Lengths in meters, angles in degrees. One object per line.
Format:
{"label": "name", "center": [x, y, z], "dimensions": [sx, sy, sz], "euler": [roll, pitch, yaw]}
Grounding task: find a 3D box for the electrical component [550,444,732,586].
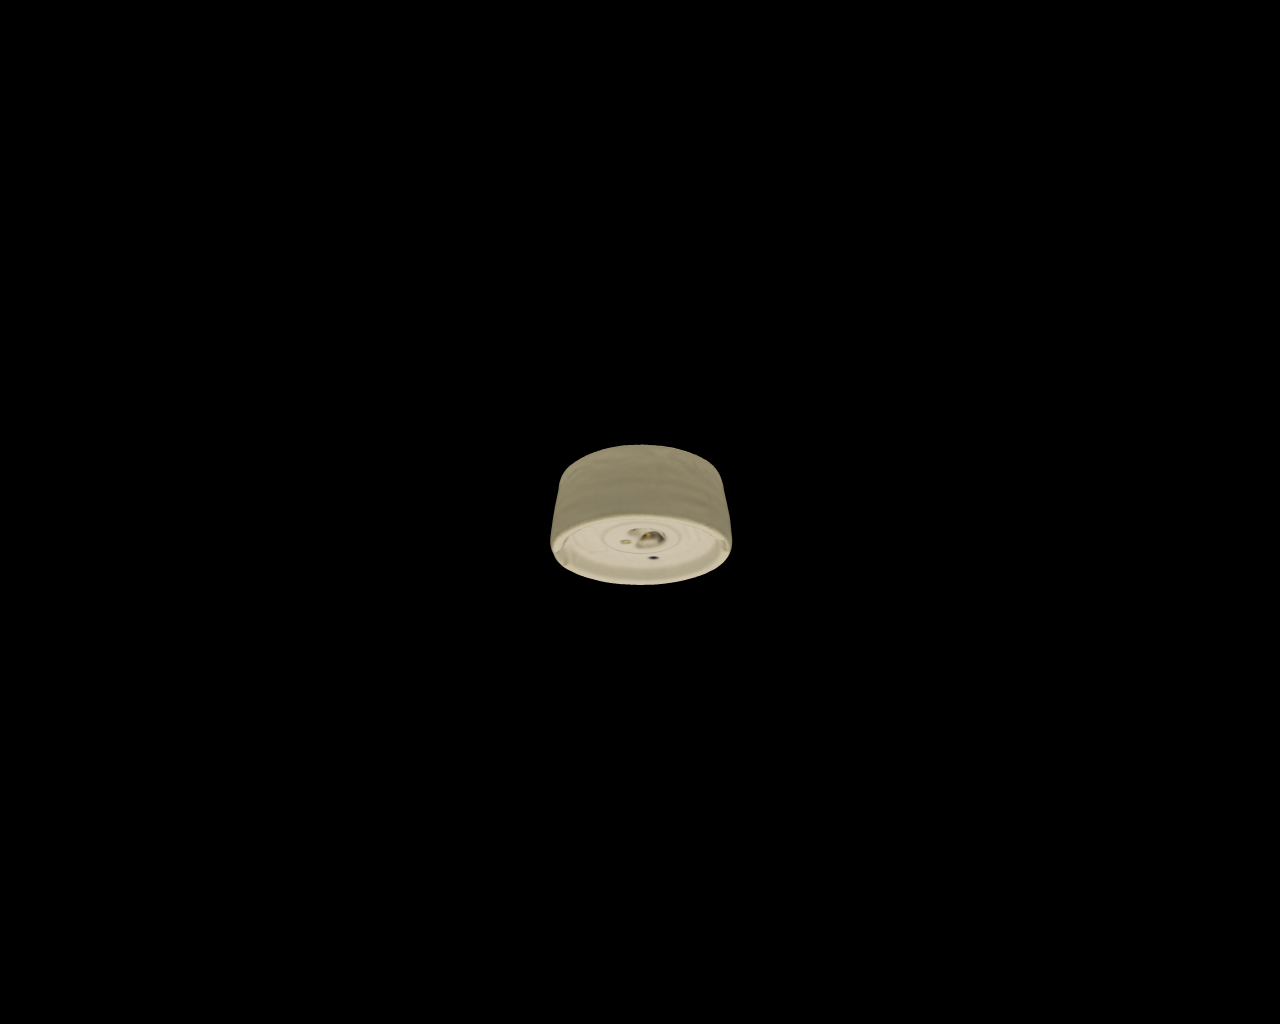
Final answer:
{"label": "electrical component", "center": [0.001, -0.003, 0.650], "dimensions": [0.108, 0.060, 0.108], "euler": [0, -25, 0]}
